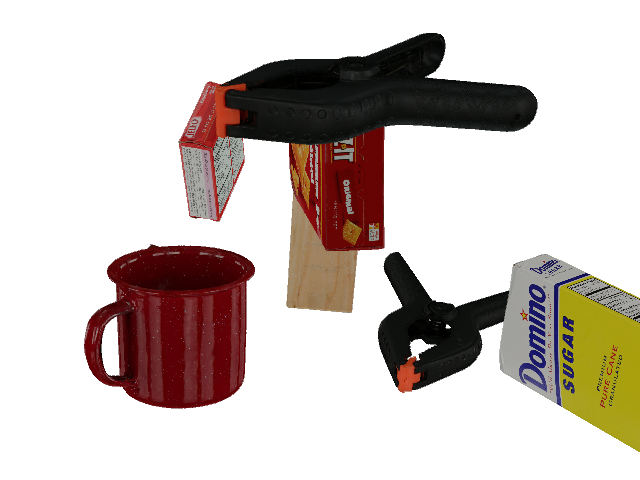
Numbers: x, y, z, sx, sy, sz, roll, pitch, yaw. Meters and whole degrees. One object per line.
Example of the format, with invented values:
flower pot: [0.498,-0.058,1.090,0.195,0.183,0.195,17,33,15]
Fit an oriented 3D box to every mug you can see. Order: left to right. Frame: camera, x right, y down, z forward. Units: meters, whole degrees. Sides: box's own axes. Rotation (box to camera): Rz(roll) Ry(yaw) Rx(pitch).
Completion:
mug: [-0.097,0.058,0.678,0.093,0.081,0.117,17,23,40]

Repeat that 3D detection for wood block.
wood block: [0.007,-0.020,1.394,0.090,0.206,0.091,5,25,0]

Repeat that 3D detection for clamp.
clamp: [0.022,-0.087,0.602,0.171,0.039,0.120,-3,23,-13]
clamp: [0.103,0.073,1.003,0.165,0.036,0.209,15,31,25]

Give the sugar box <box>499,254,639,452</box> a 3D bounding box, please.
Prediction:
sugar box: [0.205,0.085,0.746,0.048,0.093,0.176,-16,30,-39]

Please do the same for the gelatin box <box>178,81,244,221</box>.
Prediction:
gelatin box: [-0.088,-0.072,0.869,0.030,0.073,0.089,10,-40,10]

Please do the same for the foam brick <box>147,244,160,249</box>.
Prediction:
foam brick: [-0.143,0.047,1.055,0.078,0.051,0.053,17,33,6]

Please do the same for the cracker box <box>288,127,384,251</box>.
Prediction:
cracker box: [0.014,-0.098,1.154,0.072,0.164,0.214,-4,19,-9]
